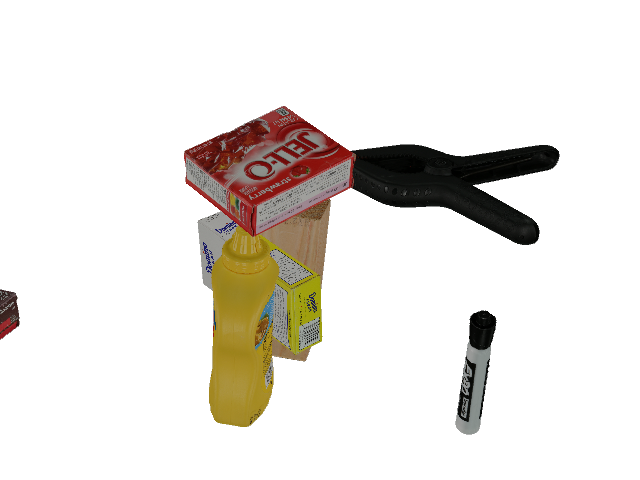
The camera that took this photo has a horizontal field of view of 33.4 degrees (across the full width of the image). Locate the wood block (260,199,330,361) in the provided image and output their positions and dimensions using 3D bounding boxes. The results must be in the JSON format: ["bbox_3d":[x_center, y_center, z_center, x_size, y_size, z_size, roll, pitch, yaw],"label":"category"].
[{"bbox_3d":[-0.046,0.046,1.449,0.090,0.206,0.090,9,22,6],"label":"wood block"}]

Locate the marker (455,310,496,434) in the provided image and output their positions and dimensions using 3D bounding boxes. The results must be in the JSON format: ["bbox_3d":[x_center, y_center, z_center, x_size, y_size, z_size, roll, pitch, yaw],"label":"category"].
[{"bbox_3d":[0.114,0.098,0.786,0.020,0.121,0.020,0,41,0],"label":"marker"}]

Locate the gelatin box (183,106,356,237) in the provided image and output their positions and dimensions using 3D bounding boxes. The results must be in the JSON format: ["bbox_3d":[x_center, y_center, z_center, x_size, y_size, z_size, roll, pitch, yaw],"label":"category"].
[{"bbox_3d":[-0.033,-0.048,0.699,0.089,0.030,0.073,-29,50,-31],"label":"gelatin box"}]

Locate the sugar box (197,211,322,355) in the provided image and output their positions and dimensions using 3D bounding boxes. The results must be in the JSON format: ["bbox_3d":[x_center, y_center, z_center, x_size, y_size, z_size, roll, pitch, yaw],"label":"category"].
[{"bbox_3d":[-0.068,0.044,1.187,0.048,0.093,0.176,-23,40,-30],"label":"sugar box"}]

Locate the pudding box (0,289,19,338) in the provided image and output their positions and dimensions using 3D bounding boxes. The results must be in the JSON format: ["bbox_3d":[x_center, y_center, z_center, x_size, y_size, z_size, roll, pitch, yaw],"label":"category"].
[{"bbox_3d":[-0.333,0.069,0.923,0.114,0.039,0.090,8,25,19],"label":"pudding box"}]

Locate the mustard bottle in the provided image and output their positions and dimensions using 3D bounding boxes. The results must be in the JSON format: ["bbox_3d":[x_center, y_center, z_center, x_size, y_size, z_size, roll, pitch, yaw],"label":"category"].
[{"bbox_3d":[-0.068,0.067,0.945,0.058,0.192,0.096,9,36,6],"label":"mustard bottle"}]

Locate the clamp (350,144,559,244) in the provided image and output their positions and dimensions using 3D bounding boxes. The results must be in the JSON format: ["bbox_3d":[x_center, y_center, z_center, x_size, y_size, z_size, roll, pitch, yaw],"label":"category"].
[{"bbox_3d":[0.119,-0.060,0.997,0.210,0.036,0.164,12,33,21],"label":"clamp"}]
